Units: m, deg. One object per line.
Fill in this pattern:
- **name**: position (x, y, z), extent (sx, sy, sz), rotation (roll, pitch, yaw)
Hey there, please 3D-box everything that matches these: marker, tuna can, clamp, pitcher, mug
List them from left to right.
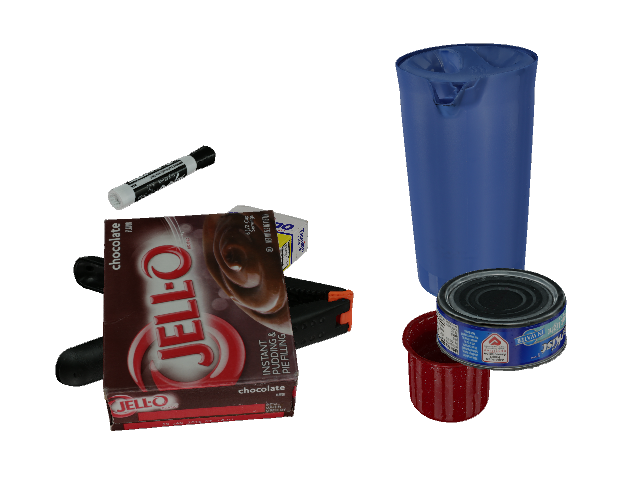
- **marker**: position (-0.138, -0.058, 0.950), extent (0.020, 0.020, 0.120), rotation (0, 23, 42)
- **clamp**: position (-0.083, 0.047, 0.760), extent (0.209, 0.036, 0.165), rotation (-3, 25, -14)
- **mug**: position (0.138, 0.124, 1.090), extent (0.093, 0.081, 0.117), rotation (19, 40, 33)
- **pitcher**: position (0.150, -0.071, 1.059), extent (0.149, 0.243, 0.145), rotation (-14, 25, -21)
- **tuna can**: position (0.119, 0.050, 0.704), extent (0.086, 0.034, 0.086), rotation (-4, 24, 2)

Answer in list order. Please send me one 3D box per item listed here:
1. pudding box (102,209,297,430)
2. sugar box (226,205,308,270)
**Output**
- **pudding box**: position (-0.062, 0.037, 0.533), extent (0.090, 0.039, 0.113), rotation (-3, 45, -8)
- **sugar box**: position (-0.091, 0.018, 1.135), extent (0.093, 0.048, 0.176), rotation (13, 31, 21)
